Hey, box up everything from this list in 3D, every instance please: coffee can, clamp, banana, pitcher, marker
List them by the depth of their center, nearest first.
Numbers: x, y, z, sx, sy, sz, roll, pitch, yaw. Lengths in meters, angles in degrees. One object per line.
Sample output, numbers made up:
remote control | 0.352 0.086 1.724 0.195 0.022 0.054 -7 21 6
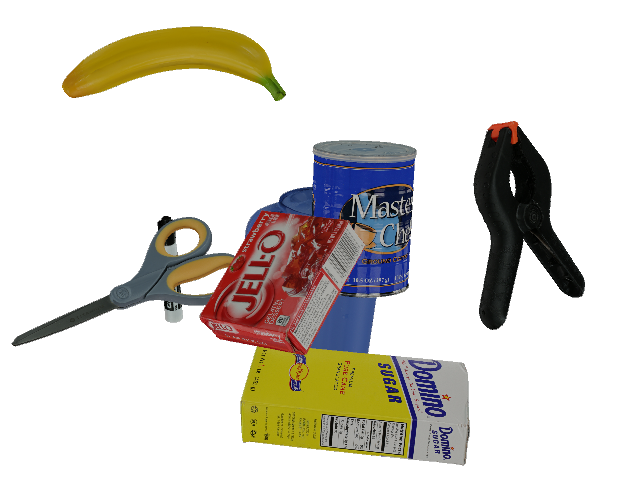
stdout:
clamp | 0.162 -0.011 0.900 0.120 0.171 0.039 -27 11 -40
banana | -0.131 -0.161 0.958 0.197 0.069 0.037 -1 -33 -4
coffee can | 0.041 -0.024 1.070 0.103 0.140 0.103 2 13 -1
marker | -0.156 0.030 1.108 0.020 0.121 0.020 0 29 0
pitcher | -0.001 0.061 1.305 0.149 0.243 0.144 14 21 27

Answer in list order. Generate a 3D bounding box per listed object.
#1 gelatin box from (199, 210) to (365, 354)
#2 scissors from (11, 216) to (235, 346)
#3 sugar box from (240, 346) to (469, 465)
gelatin box | -0.024 0.025 0.670 0.073 0.089 0.030 7 -34 39
scissors | -0.164 0.030 0.903 0.201 0.096 0.016 -10 -34 -16
sugar box | 0.029 0.128 0.853 0.176 0.048 0.093 2 26 5
